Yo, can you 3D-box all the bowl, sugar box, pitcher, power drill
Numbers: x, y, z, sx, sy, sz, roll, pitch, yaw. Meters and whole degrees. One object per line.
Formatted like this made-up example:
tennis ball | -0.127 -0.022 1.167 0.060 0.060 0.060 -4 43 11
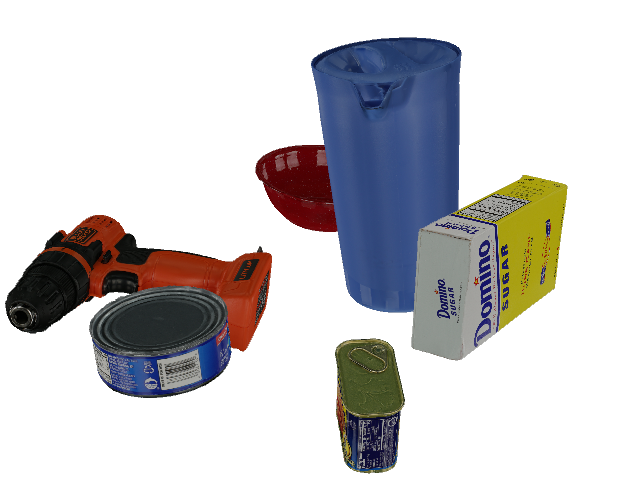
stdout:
bowl | 0.004 -0.054 1.214 0.162 0.055 0.162 5 27 -3
sugar box | 0.130 0.016 0.797 0.048 0.093 0.175 13 23 29
pitcher | 0.071 -0.065 1.002 0.149 0.243 0.145 -20 29 -28
power drill | -0.141 0.037 0.868 0.187 0.057 0.184 12 23 5

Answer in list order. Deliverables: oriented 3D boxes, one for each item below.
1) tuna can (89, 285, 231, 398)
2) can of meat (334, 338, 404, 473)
tuna can | -0.099 0.062 0.667 0.086 0.034 0.086 -4 25 2
can of meat | 0.045 0.159 1.021 0.057 0.084 0.102 -3 37 -5
